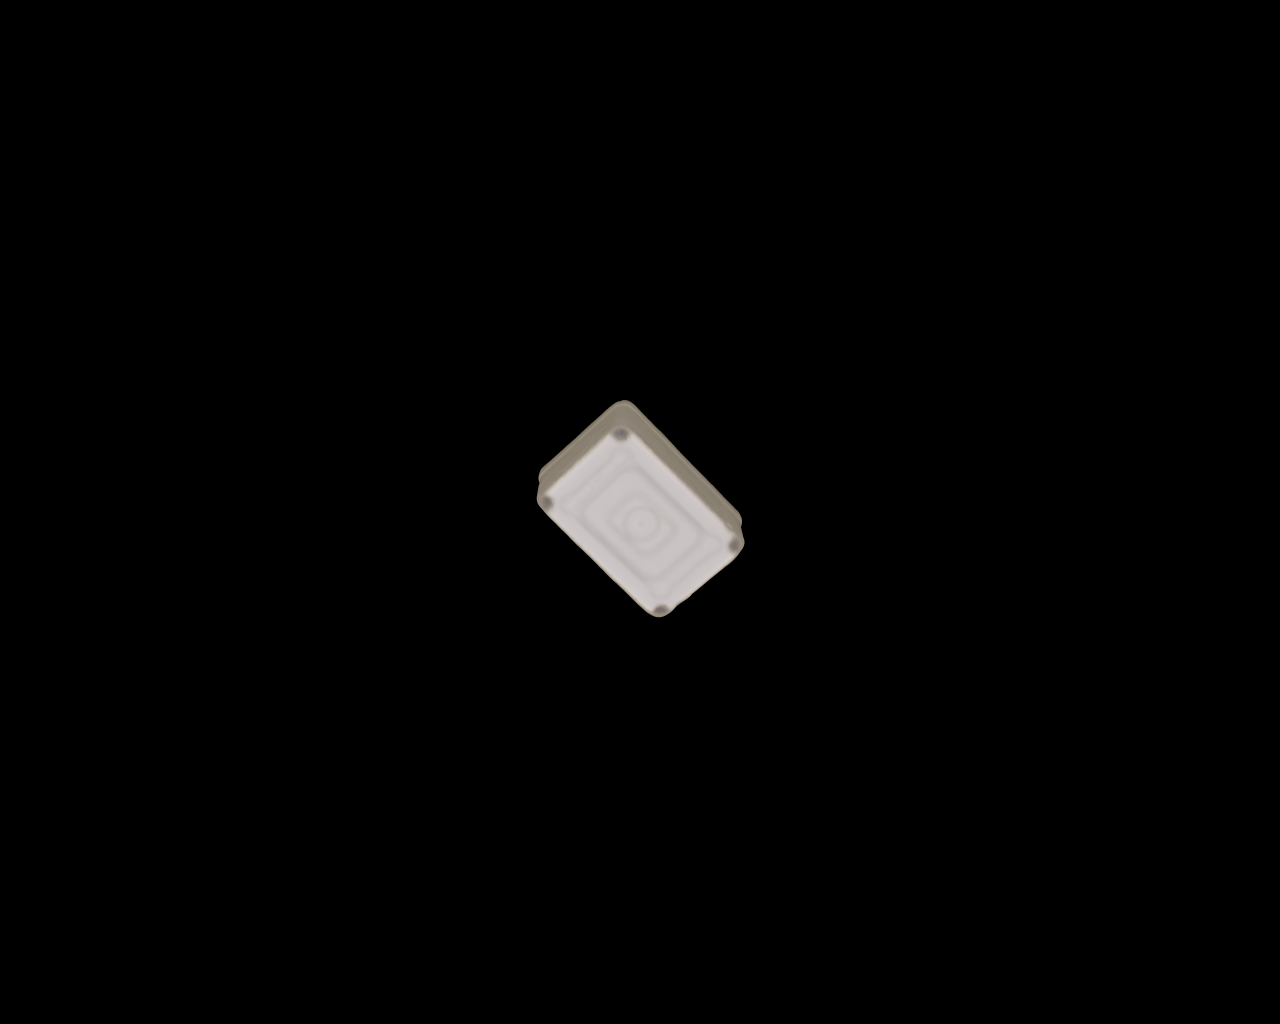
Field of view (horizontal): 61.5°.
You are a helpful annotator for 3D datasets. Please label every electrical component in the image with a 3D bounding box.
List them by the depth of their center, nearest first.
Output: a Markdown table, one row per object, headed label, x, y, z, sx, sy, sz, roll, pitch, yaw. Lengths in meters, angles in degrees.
| label | x | y | z | sx | sy | sz | roll | pitch | yaw |
| --- | --- | --- | --- | --- | --- | --- | --- | --- | --- |
| electrical component | 0.001 | -0.003 | 0.650 | 0.078 | 0.113 | 0.057 | -41 | 15 | 14 |
